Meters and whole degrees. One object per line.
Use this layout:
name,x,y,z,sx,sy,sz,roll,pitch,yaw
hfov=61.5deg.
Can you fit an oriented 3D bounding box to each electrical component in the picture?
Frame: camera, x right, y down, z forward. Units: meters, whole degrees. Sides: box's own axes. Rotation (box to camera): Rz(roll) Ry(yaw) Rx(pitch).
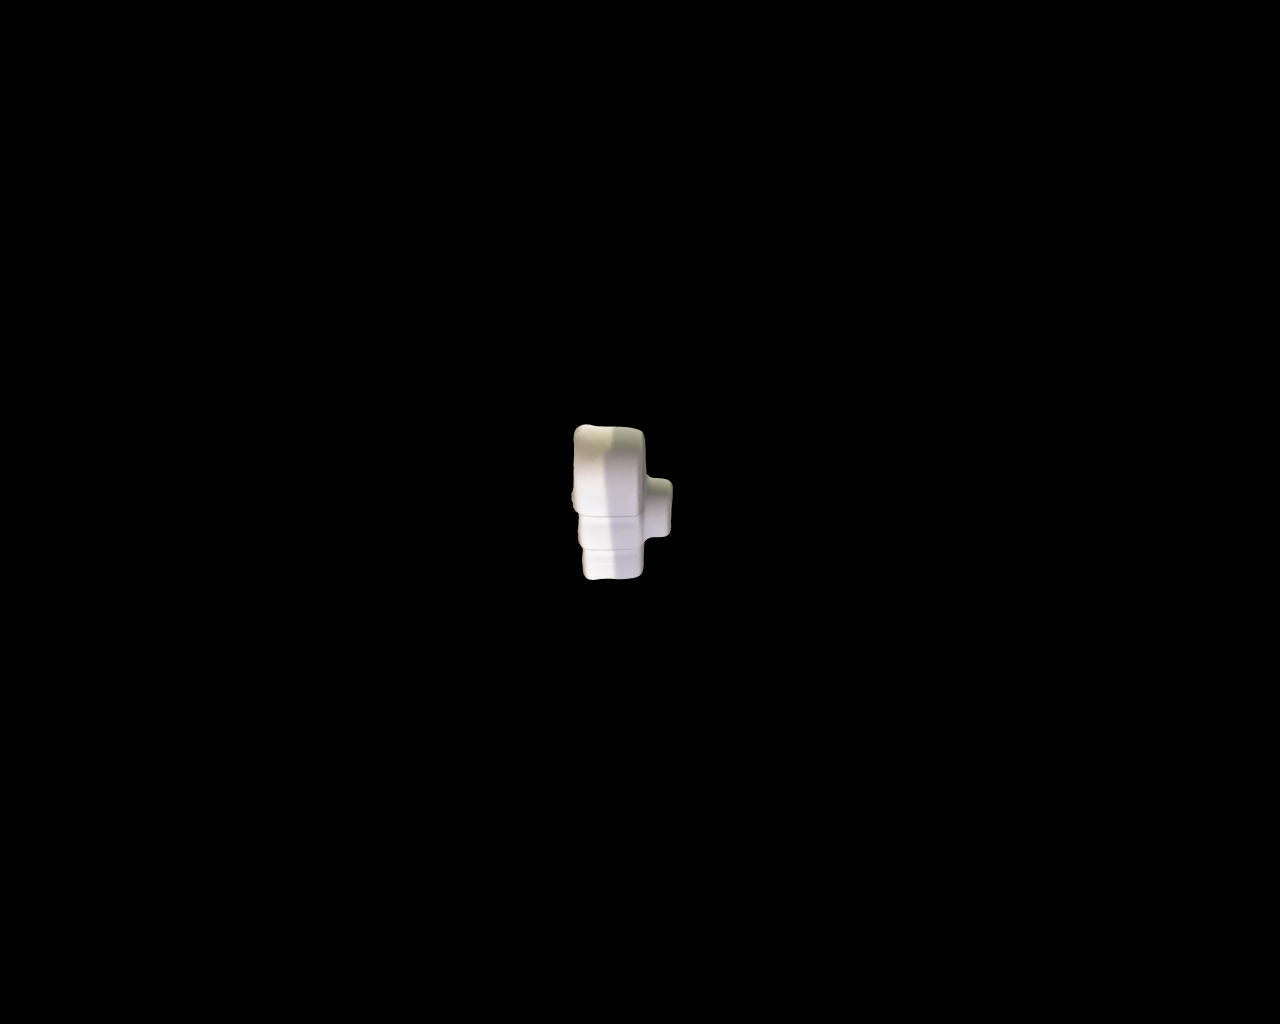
electrical component,0.001,-0.003,0.650,0.074,0.052,0.138,0,-28,0
